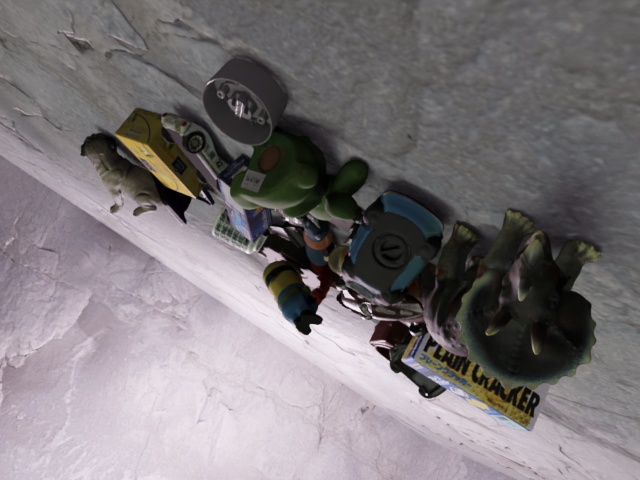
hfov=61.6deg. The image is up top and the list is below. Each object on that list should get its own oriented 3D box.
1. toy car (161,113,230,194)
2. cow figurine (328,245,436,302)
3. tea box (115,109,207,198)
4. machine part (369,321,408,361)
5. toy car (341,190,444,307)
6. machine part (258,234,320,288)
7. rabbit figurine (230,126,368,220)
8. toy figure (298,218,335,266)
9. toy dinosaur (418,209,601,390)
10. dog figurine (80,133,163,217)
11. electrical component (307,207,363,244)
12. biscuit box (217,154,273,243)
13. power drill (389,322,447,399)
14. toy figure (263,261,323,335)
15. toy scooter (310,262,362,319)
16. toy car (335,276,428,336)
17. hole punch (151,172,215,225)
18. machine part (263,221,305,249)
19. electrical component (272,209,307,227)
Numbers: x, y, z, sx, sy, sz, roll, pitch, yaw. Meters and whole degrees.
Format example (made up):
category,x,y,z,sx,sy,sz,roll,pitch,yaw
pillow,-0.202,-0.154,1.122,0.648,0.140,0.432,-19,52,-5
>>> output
category,x,y,z,sx,sy,sz,roll,pitch,yaw
toy car,-0.203,-0.147,0.934,0.074,0.056,0.201,28,163,33
cow figurine,0.103,0.061,0.948,0.195,0.085,0.127,23,155,22
tea box,-0.290,-0.161,1.016,0.098,0.068,0.169,20,160,32
machine part,0.228,0.261,1.272,0.201,0.087,0.201,33,161,-3
toy car,0.104,0.007,0.741,0.109,0.161,0.103,32,-153,11
machine part,-0.052,0.045,1.202,0.179,0.056,0.179,27,162,10
rabbit figurine,-0.008,-0.081,0.743,0.159,0.121,0.170,8,170,38
toy figure,-0.004,-0.003,0.988,0.064,0.058,0.154,20,156,13
toy dinosaur,0.192,0.078,0.657,0.131,0.192,0.405,35,161,-4
dog figurine,-0.451,-0.162,1.265,0.172,0.121,0.190,-5,136,4
electrical component,0.032,-0.033,0.864,0.102,0.045,0.078,33,164,-4
biscuit box,-0.132,-0.068,0.976,0.059,0.063,0.202,40,162,14
power drill,0.212,0.192,0.981,0.232,0.207,0.086,40,123,1
toy figure,-0.057,0.111,1.103,0.180,0.082,0.089,55,170,51
toy scooter,0.049,0.100,1.055,0.184,0.135,0.075,32,120,7
toy car,0.096,0.102,0.850,0.089,0.053,0.202,54,160,-22
hole punch,-0.300,-0.113,1.166,0.116,0.092,0.142,57,179,29
machine part,-0.071,-0.018,1.092,0.139,0.039,0.084,14,161,39
electrical component,-0.050,-0.048,0.998,0.094,0.021,0.063,12,154,45
